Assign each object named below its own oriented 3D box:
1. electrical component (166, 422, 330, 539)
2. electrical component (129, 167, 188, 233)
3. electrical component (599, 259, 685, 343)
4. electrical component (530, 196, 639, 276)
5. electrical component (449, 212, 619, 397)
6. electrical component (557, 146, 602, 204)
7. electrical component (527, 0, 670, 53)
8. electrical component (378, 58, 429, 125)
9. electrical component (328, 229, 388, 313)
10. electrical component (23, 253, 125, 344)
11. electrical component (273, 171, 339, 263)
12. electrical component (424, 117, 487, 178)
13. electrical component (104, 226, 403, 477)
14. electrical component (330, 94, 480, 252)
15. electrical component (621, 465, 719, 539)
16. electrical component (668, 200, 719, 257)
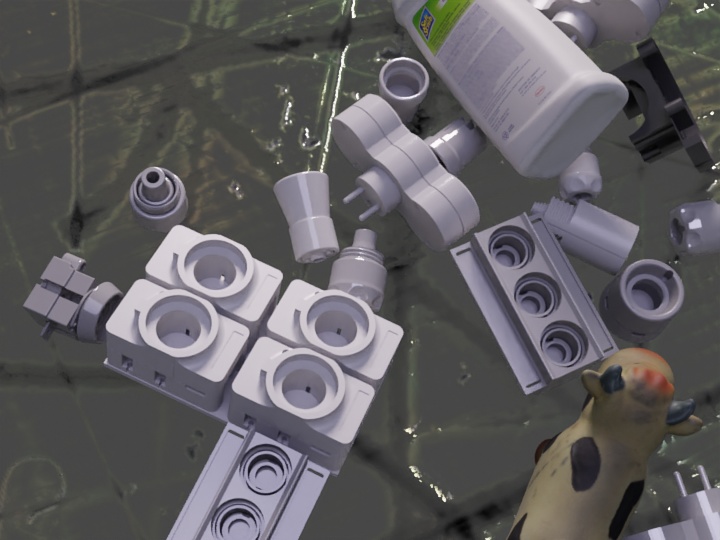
[{"bbox_3d":[-0.083,0.178,0.736,0.079,0.063,0.121,25,70,5],"label":"electrical component"},{"bbox_3d":[-0.155,-0.057,0.820,0.043,0.062,0.043,1,69,-4],"label":"electrical component"},{"bbox_3d":[0.217,0.023,0.825,0.055,0.047,0.055,1,69,-4],"label":"electrical component"},{"bbox_3d":[0.172,-0.032,0.845,0.081,0.043,0.043,26,70,6],"label":"electrical component"},{"bbox_3d":[0.127,0.028,0.808,0.079,0.063,0.121,-23,73,-12],"label":"electrical component"},{"bbox_3d":[0.176,-0.086,0.871,0.035,0.035,0.061,-2,67,-5],"label":"electrical component"},{"bbox_3d":[0.176,-0.199,0.868,0.052,0.138,0.073,48,68,-29],"label":"electrical component"},{"bbox_3d":[0.034,-0.144,0.875,0.040,0.046,0.040,1,69,-4],"label":"electrical component"},{"bbox_3d":[0.000,0.000,0.820,0.043,0.043,0.062,10,68,0],"label":"electrical component"},{"bbox_3d":[-0.208,0.026,0.794,0.055,0.048,0.066,22,69,12],"label":"electrical component"},{"bbox_3d":[-0.039,-0.038,0.834,0.044,0.044,0.065,-12,75,-8],"label":"electrical component"},{"bbox_3d":[0.074,-0.097,0.865,0.046,0.040,0.040,-40,77,-22],"label":"electrical component"},{"bbox_3d":[-0.075,0.053,0.772,0.186,0.060,0.105,25,55,5],"label":"electrical component"},{"bbox_3d":[0.022,-0.067,0.842,0.074,0.052,0.138,-37,76,-16],"label":"electrical component"},{"bbox_3d":[0.246,0.177,0.766,0.138,0.052,0.073,-12,71,-9],"label":"electrical component"},{"bbox_3d":[0.280,-0.034,0.854,0.062,0.043,0.043,-8,70,-9],"label":"electrical component"}]
